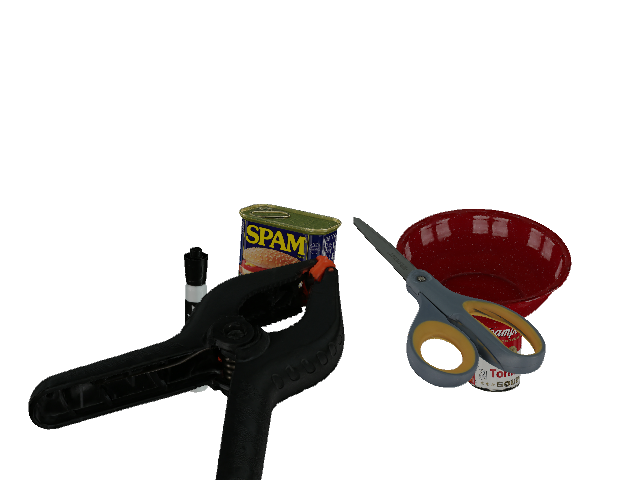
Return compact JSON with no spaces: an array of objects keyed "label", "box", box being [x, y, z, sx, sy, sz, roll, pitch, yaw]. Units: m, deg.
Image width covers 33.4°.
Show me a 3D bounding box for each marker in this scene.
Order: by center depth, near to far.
[{"label":"marker","box":[-0.099,0.063,0.848,0.020,0.121,0.020,2,21,-1]}]

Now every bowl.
[{"label":"bowl","box":[0.150,0.033,1.001,0.162,0.055,0.162,-1,33,1]}]

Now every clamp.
[{"label":"clamp","box":[-0.036,0.064,0.505,0.120,0.039,0.171,33,48,29]}]

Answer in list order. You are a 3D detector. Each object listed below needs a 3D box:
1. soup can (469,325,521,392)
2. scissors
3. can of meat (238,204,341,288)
[{"label":"soup can","box":[0.217,0.129,1.333,0.068,0.102,0.068,-1,18,0]},{"label":"scissors","box":[0.060,0.041,0.728,0.096,0.016,0.202,-26,41,-34]},{"label":"can of meat","box":[-0.034,0.015,1.080,0.102,0.084,0.057,13,18,25]}]
